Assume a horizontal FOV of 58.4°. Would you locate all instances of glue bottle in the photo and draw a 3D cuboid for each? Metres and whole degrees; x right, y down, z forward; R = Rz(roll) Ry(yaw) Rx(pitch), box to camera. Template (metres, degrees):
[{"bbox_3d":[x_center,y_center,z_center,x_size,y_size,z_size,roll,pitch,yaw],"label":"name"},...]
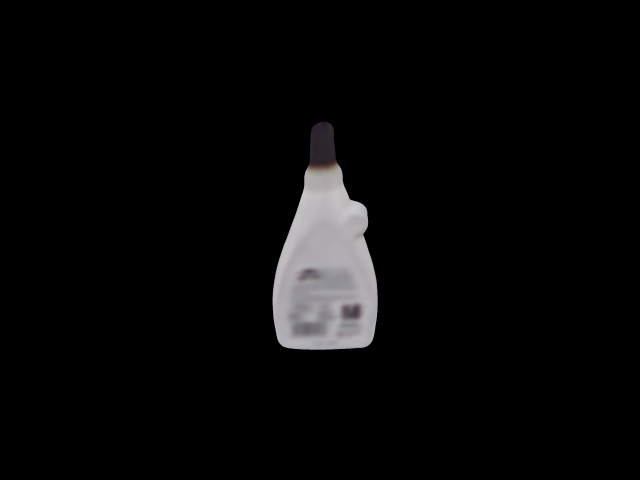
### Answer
[{"bbox_3d":[0.004,0.001,0.400,0.078,0.173,0.037,0,32,0],"label":"glue bottle"}]
